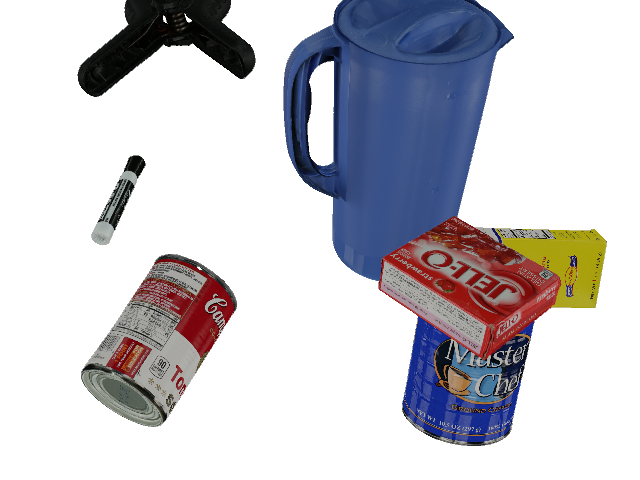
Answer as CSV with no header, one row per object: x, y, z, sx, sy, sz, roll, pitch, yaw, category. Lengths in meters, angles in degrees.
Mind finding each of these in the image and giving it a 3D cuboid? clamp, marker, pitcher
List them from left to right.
-0.203,-0.044,1.082,0.020,0.121,0.020,8,-43,8,marker
-0.096,-0.157,0.770,0.120,0.039,0.171,4,42,7,clamp
0.060,-0.083,0.904,0.149,0.243,0.144,20,42,19,pitcher

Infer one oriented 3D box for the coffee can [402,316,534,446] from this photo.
0.133,0.096,0.951,0.103,0.140,0.103,6,23,-3,coffee can

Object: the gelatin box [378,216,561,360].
0.093,0.027,0.671,0.089,0.030,0.073,33,44,32,gelatin box

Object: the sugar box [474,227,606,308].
0.252,0.034,1.301,0.176,0.093,0.048,-1,21,-9,sugar box

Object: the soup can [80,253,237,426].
-0.112,0.069,0.743,0.068,0.102,0.068,22,-32,14,soup can
